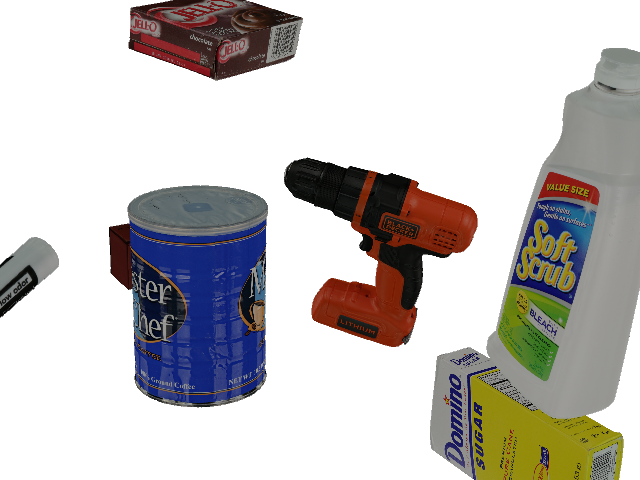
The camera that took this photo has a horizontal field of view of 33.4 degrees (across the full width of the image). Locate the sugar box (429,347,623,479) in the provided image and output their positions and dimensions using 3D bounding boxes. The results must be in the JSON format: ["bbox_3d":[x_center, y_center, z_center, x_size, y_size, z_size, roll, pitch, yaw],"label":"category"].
[{"bbox_3d":[0.159,0.163,0.861,0.048,0.093,0.176,-11,23,-34],"label":"sugar box"}]

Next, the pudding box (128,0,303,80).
[{"bbox_3d":[-0.082,-0.165,0.848,0.090,0.039,0.113,24,27,26],"label":"pudding box"}]

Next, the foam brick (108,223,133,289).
[{"bbox_3d":[-0.167,0.011,1.073,0.078,0.051,0.053,-11,22,-28],"label":"foam brick"}]

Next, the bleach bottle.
[{"bbox_3d":[0.173,-0.007,0.710,0.068,0.251,0.103,-10,33,-21],"label":"bleach bottle"}]

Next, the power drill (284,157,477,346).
[{"bbox_3d":[0.043,0.012,1.034,0.184,0.188,0.057,19,46,6],"label":"power drill"}]

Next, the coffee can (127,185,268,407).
[{"bbox_3d":[-0.091,0.040,0.805,0.103,0.140,0.103,1,19,-1],"label":"coffee can"}]

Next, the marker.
[{"bbox_3d":[-0.161,0.040,0.467,0.020,0.020,0.121,0,35,39],"label":"marker"}]
